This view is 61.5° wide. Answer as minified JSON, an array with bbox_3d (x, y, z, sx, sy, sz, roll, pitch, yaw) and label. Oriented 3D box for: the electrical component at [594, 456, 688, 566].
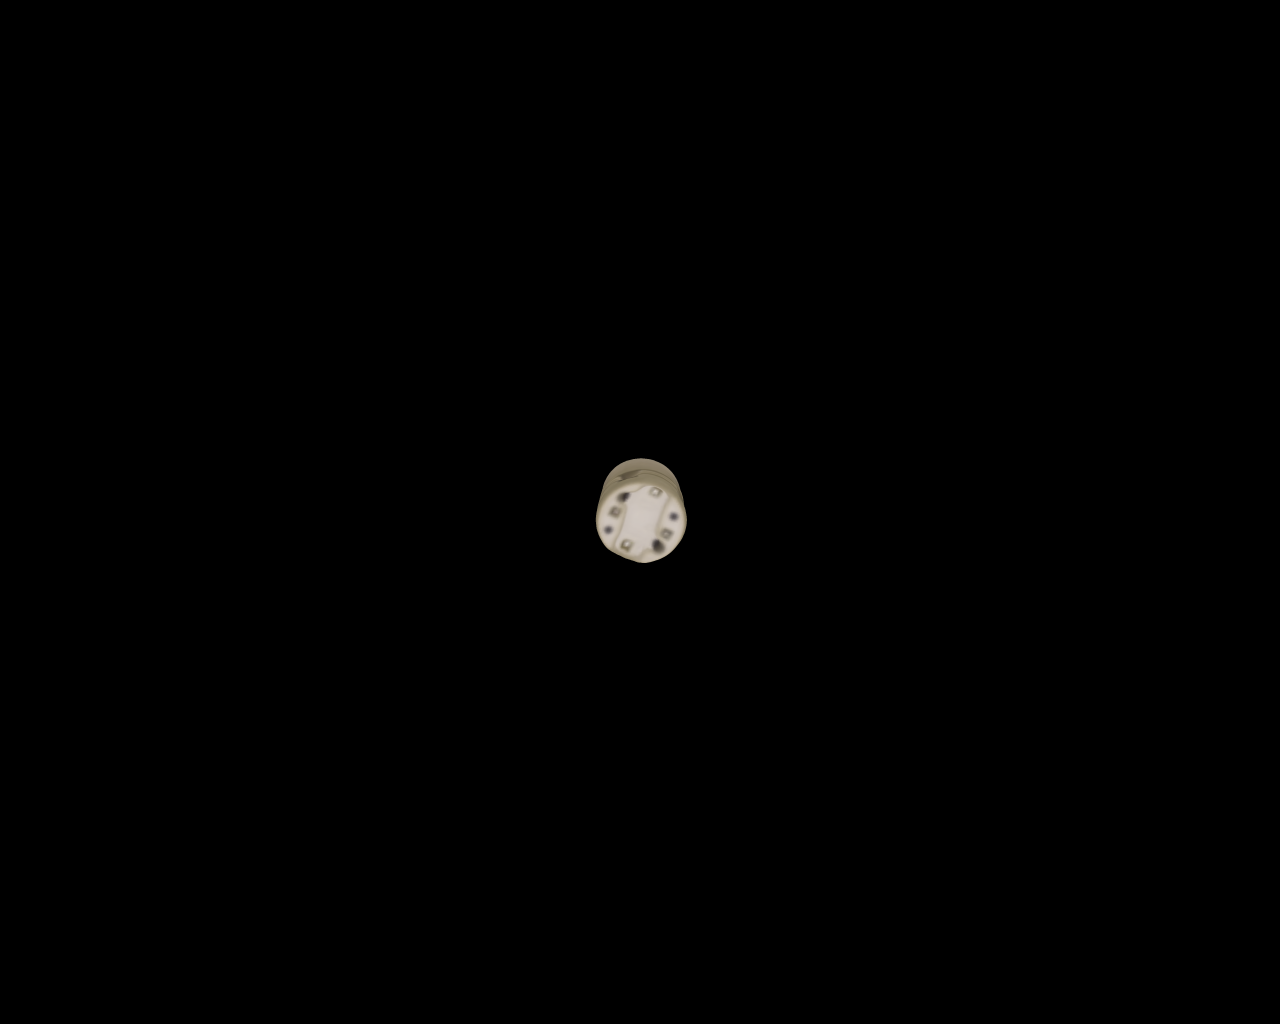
[{"bbox_3d":[0.001,-0.003,0.650,0.055,0.055,0.047,0,24,0],"label":"electrical component"}]
